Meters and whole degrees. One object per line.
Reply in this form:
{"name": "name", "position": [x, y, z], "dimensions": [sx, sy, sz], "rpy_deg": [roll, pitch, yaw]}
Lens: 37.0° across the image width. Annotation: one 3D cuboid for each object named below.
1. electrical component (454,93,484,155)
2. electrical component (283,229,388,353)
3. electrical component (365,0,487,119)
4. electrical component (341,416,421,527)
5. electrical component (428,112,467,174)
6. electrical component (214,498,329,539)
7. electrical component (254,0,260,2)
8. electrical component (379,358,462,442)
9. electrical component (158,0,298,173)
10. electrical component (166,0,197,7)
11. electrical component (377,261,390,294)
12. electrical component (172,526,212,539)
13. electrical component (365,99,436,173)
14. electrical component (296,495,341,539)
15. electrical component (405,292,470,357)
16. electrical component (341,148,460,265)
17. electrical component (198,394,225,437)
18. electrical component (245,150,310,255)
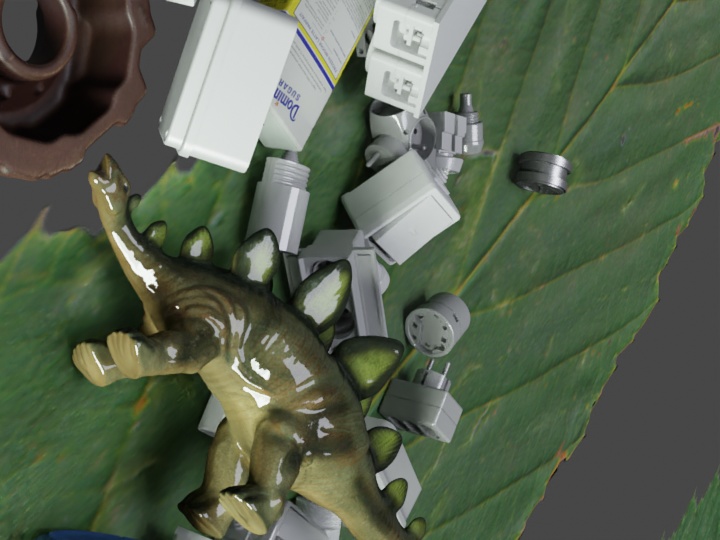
{"name": "electrical component", "position": [0.109, -0.150, 1.105], "dimensions": [0.035, 0.035, 0.061], "rpy_deg": [-22, 114, -53]}
{"name": "electrical component", "position": [-0.015, 0.030, 0.930], "dimensions": [0.063, 0.079, 0.121], "rpy_deg": [-64, 149, -58]}
{"name": "electrical component", "position": [0.066, -0.239, 0.944], "dimensions": [0.105, 0.060, 0.186], "rpy_deg": [101, 15, -53]}
{"name": "electrical component", "position": [0.001, 0.189, 0.992], "dimensions": [0.057, 0.078, 0.113], "rpy_deg": [-57, 141, -35]}
{"name": "electrical component", "position": [0.078, -0.124, 1.055], "dimensions": [0.066, 0.048, 0.055], "rpy_deg": [3, 89, -57]}
{"name": "electrical component", "position": [-0.076, 0.225, 0.900], "dimensions": [0.061, 0.061, 0.096], "rpy_deg": [-64, 144, -23]}
{"name": "electrical component", "position": [-0.084, -0.228, 0.760], "dimensions": [0.042, 0.081, 0.063], "rpy_deg": [-41, 153, -44]}
{"name": "electrical component", "position": [0.068, 0.125, 1.088], "dimensions": [0.047, 0.066, 0.076], "rpy_deg": [51, 57, -50]}
{"name": "electrical component", "position": [-0.092, -0.131, 0.733], "dimensions": [0.057, 0.078, 0.113], "rpy_deg": [17, 102, -19]}
{"name": "electrical component", "position": [-0.123, -0.210, 0.714], "dimensions": [0.048, 0.066, 0.055], "rpy_deg": [101, 3, -47]}
{"name": "electrical component", "position": [0.000, 0.000, 0.976], "dimensions": [0.040, 0.040, 0.046], "rpy_deg": [-59, 136, -29]}
{"name": "electrical component", "position": [-0.093, 0.263, 0.833], "dimensions": [0.061, 0.089, 0.150], "rpy_deg": [-64, 156, -23]}
{"name": "electrical component", "position": [0.031, -0.112, 0.987], "dimensions": [0.079, 0.044, 0.077], "rpy_deg": [-50, 137, -31]}
{"name": "electrical component", "position": [-0.040, 0.238, 0.973], "dimensions": [0.043, 0.043, 0.081], "rpy_deg": [3, 96, -57]}
{"name": "electrical component", "position": [0.081, 0.054, 1.100], "dimensions": [0.047, 0.055, 0.055], "rpy_deg": [-38, 129, -50]}
{"name": "electrical component", "position": [0.044, -0.057, 0.963], "dimensions": [0.096, 0.061, 0.062], "rpy_deg": [-34, 144, 10]}
{"name": "electrical component", "position": [-0.082, 0.106, 0.863], "dimensions": [0.079, 0.043, 0.077], "rpy_deg": [32, 70, -33]}
{"name": "electrical component", "position": [-0.063, -0.056, 0.860], "dimensions": [0.043, 0.043, 0.081], "rpy_deg": [16, 85, -57]}
